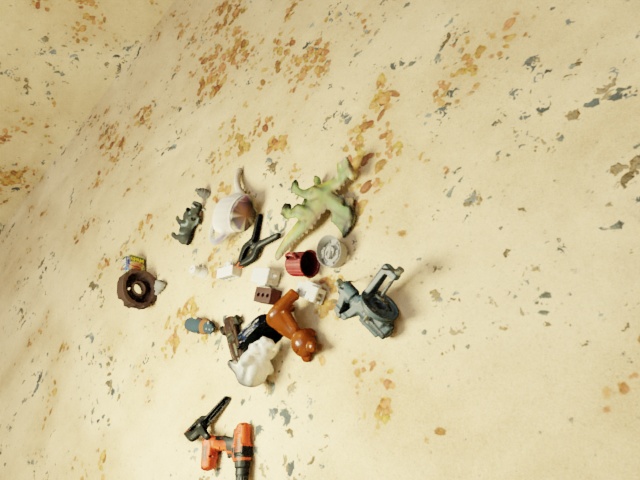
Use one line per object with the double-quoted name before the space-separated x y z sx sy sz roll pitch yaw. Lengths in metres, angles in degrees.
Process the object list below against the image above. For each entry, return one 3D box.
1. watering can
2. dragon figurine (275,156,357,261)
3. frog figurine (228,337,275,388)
"watering can" -0.330 -0.140 1.997 0.224 0.103 0.353 -1 64 48
"dragon figurine" 0.005 -0.086 1.710 0.244 0.121 0.409 22 94 35
"frog figurine" -0.193 0.386 1.627 0.158 0.135 0.125 -36 37 16
